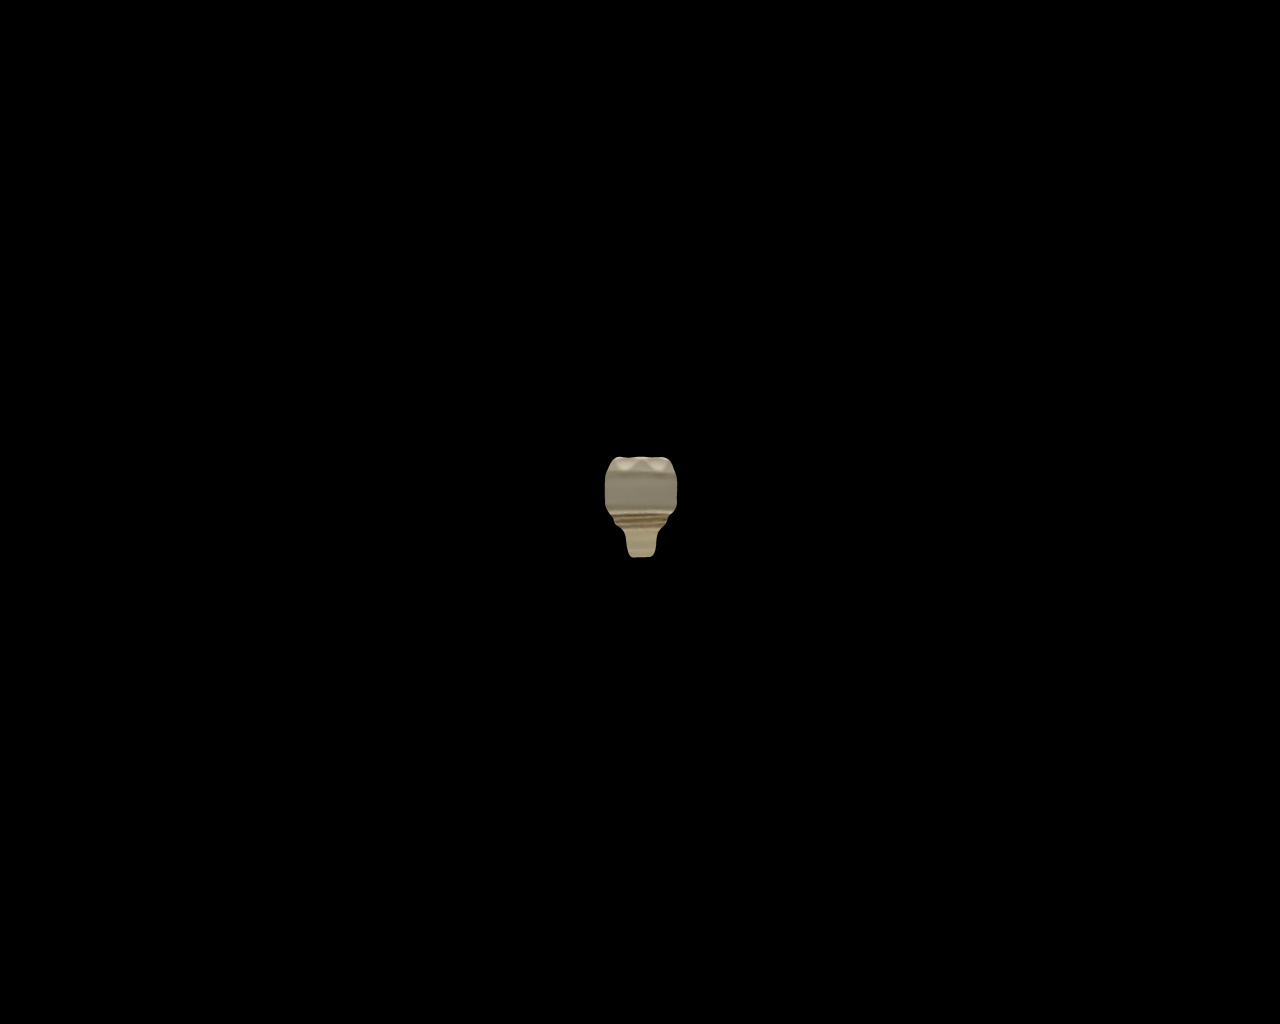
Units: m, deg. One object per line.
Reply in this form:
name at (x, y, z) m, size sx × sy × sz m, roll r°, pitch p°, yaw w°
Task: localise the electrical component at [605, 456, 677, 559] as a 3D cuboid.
electrical component at (0.001, -0.003, 0.650) m, size 0.043 × 0.062 × 0.043 m, roll 0°, pitch 0°, yaw 0°
